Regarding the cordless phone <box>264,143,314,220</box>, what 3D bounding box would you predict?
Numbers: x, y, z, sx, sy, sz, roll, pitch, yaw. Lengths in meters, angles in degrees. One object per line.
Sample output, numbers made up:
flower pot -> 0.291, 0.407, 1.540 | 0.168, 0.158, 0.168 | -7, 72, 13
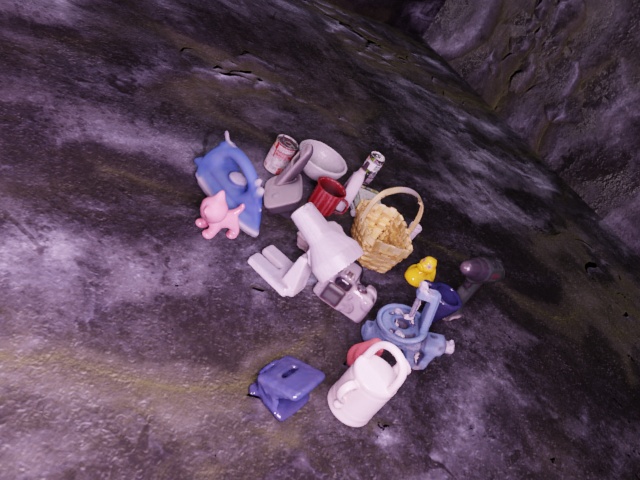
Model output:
cordless phone -> -0.074, -0.162, 1.518 | 0.094, 0.185, 0.147 | 19, 36, -21

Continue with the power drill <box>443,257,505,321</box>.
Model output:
power drill -> 0.398, 0.125, 1.547 | 0.230, 0.208, 0.075 | -6, 51, -45

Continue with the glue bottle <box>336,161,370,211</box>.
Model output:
glue bottle -> 0.099, -0.164, 1.682 | 0.037, 0.173, 0.078 | 24, 35, -15

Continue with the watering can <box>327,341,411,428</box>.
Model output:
watering can -> 0.107, 0.271, 1.127 | 0.101, 0.194, 0.173 | 41, 34, 10

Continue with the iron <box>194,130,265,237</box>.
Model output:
iron -> -0.200, -0.145, 1.429 | 0.119, 0.141, 0.257 | -13, 56, -48

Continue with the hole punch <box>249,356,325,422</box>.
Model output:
hole punch -> -0.062, 0.268, 1.079 | 0.101, 0.091, 0.109 | 44, 35, 15

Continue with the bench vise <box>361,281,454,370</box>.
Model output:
bench vise -> 0.228, 0.186, 1.314 | 0.208, 0.219, 0.121 | 15, 38, -27

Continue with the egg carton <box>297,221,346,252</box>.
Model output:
egg carton -> 0.014, 0.005, 1.491 | 0.151, 0.069, 0.107 | -8, 52, -46

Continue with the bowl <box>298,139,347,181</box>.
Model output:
bowl -> -0.004, -0.230, 1.764 | 0.168, 0.074, 0.167 | 23, 35, -17

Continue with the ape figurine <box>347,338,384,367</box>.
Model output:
ape figurine -> 0.105, 0.249, 1.245 | 0.078, 0.092, 0.076 | 3, 44, -38

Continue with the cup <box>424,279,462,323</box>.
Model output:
cup -> 0.302, 0.166, 1.515 | 0.117, 0.095, 0.092 | 38, 34, 5

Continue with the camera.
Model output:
camera -> 0.078, 0.103, 1.395 | 0.143, 0.100, 0.137 | 35, 33, 1

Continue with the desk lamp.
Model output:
desk lamp -> -0.029, 0.032, 1.289 | 0.203, 0.213, 0.118 | 41, 34, 10

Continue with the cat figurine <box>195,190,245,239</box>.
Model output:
cat figurine -> -0.230, -0.063, 1.321 | 0.128, 0.117, 0.067 | -4, 49, -44

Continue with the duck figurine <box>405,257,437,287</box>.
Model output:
duck figurine -> 0.300, 0.083, 1.625 | 0.105, 0.086, 0.077 | -4, 49, -43
